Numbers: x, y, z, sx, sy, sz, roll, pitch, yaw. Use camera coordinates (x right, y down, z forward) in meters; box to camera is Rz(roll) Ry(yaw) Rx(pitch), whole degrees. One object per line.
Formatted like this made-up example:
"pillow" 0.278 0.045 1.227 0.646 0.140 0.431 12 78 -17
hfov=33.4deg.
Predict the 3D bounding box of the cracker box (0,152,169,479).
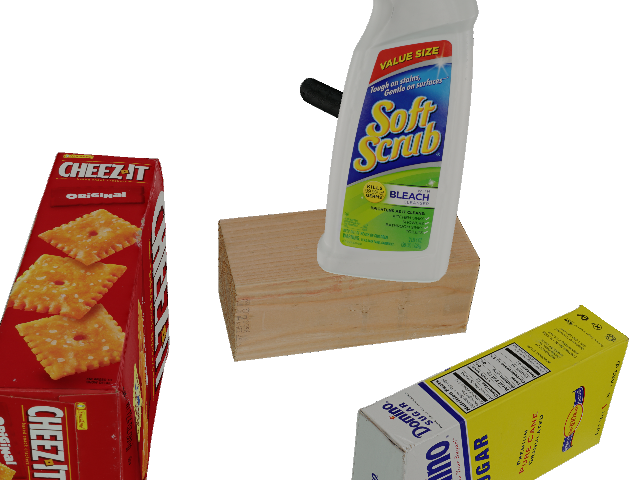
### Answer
"cracker box" -0.127 0.073 0.598 0.072 0.164 0.213 3 34 -3

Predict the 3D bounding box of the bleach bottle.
"bleach bottle" 0.054 -0.097 0.751 0.102 0.251 0.068 6 24 8

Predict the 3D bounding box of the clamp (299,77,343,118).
"clamp" 0.054 -0.119 1.059 0.120 0.039 0.171 -9 41 -16

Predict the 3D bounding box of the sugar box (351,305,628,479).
"sugar box" 0.100 0.111 0.627 0.175 0.093 0.048 -23 42 -31

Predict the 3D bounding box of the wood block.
"wood block" 0.020 0.032 0.921 0.206 0.090 0.091 -6 41 -12
